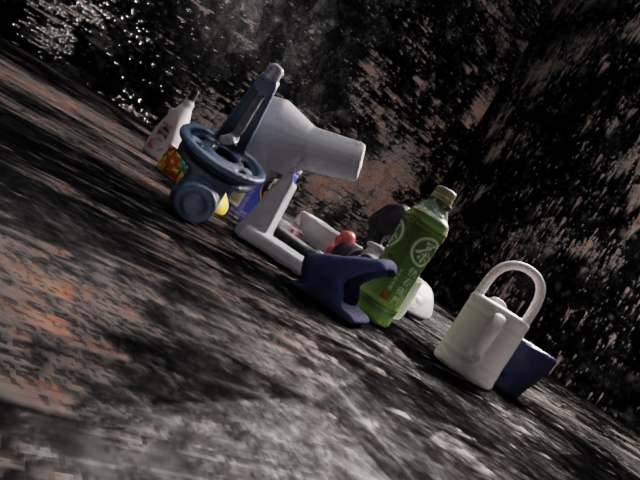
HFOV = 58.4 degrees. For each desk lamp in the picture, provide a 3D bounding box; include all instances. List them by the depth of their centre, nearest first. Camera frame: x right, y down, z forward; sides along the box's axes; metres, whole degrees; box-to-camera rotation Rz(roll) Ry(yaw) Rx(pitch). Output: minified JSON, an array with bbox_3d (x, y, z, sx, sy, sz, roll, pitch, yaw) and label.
[{"bbox_3d":[-0.041,-0.082,0.849,0.203,0.213,0.118,32,3,3],"label":"desk lamp"}]

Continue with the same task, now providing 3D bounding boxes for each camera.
[{"bbox_3d":[0.096,0.054,1.132,0.144,0.101,0.136,29,4,-44],"label":"camera"}]

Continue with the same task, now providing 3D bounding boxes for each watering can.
[{"bbox_3d":[0.266,0.120,0.883,0.101,0.194,0.172,32,3,-9],"label":"watering can"}]

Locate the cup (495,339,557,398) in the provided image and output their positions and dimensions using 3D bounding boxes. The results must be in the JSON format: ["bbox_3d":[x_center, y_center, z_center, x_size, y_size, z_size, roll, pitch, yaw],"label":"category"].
[{"bbox_3d":[0.328,0.212,0.980,0.117,0.095,0.092,33,3,18],"label":"cup"}]

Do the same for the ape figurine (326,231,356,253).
[{"bbox_3d":[0.043,0.021,1.226,0.076,0.092,0.078,33,3,14],"label":"ape figurine"}]

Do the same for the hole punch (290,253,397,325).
[{"bbox_3d":[0.031,0.044,0.701,0.101,0.091,0.109,33,3,17],"label":"hole punch"}]

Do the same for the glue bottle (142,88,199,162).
[{"bbox_3d":[-0.305,-0.245,1.210,0.078,0.173,0.037,33,3,29],"label":"glue bottle"}]

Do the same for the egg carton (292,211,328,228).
[{"bbox_3d":[-0.025,-0.027,1.545,0.107,0.069,0.150,32,3,-7],"label":"egg carton"}]

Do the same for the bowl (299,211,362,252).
[{"bbox_3d":[0.012,0.005,1.347,0.167,0.074,0.167,32,3,-1],"label":"bowl"}]

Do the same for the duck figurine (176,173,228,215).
[{"bbox_3d":[-0.177,-0.098,0.938,0.077,0.086,0.105,34,4,41],"label":"duck figurine"}]

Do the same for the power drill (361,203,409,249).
[{"bbox_3d":[0.138,0.002,1.395,0.076,0.208,0.229,32,3,-8],"label":"power drill"}]

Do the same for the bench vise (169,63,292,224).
[{"bbox_3d":[-0.127,-0.134,0.750,0.122,0.219,0.206,30,3,-32],"label":"bench vise"}]

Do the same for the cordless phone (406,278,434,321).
[{"bbox_3d":[0.209,0.069,1.235,0.148,0.185,0.094,31,3,-26],"label":"cordless phone"}]
